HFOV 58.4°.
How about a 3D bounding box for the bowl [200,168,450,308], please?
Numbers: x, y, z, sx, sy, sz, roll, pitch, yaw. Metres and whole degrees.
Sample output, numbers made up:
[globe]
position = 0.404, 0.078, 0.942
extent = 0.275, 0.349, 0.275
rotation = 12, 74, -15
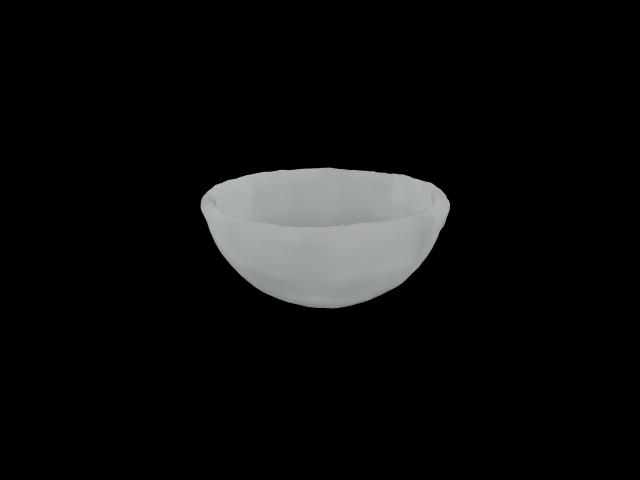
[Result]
[bowl]
position = 0.004, 0.001, 0.400
extent = 0.167, 0.075, 0.167
rotation = 0, 19, 0
